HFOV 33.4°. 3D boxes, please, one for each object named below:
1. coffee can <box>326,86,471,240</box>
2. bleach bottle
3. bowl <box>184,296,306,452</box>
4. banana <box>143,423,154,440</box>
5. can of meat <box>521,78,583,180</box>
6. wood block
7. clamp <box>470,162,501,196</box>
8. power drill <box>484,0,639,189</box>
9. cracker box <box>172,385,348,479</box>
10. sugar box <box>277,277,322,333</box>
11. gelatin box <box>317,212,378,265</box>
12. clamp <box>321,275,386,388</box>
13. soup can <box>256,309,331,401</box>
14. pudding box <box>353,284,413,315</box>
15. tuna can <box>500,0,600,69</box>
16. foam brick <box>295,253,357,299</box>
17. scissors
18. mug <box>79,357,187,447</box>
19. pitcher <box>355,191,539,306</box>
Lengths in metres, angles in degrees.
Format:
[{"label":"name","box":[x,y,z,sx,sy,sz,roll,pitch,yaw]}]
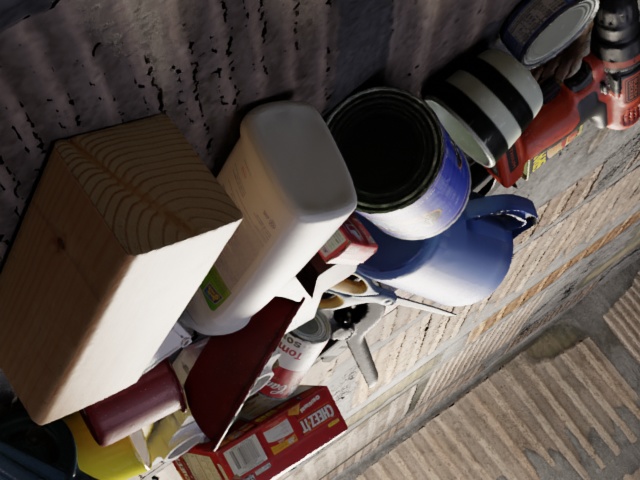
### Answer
[{"label":"coffee can","box":[0.066,-0.060,0.893,0.103,0.103,0.140,-40,163,8]},{"label":"bleach bottle","box":[-0.063,0.002,0.838,0.067,0.102,0.251,-14,160,-34]},{"label":"bowl","box":[-0.076,0.107,0.961,0.162,0.055,0.162,-59,179,-2]},{"label":"banana","box":[-0.227,0.230,1.192,0.069,0.037,0.198,-15,153,-52]},{"label":"can of meat","box":[0.241,-0.122,1.173,0.084,0.057,0.102,-39,164,-1]},{"label":"wood block","box":[-0.147,0.025,0.709,0.090,0.091,0.206,-22,158,-42]},{"label":"clamp","box":[0.175,-0.044,1.277,0.120,0.039,0.172,-25,160,-50]},{"label":"power drill","box":[0.237,-0.146,1.048,0.187,0.057,0.184,-30,140,-5]},{"label":"cracker box","box":[-0.085,0.250,1.350,0.164,0.072,0.214,-29,-175,-25]},{"label":"sugar box","box":[-0.041,0.050,1.076,0.093,0.048,0.176,-28,164,-21]},{"label":"gelatin box","box":[0.004,-0.021,0.896,0.030,0.089,0.073,-41,163,14]},{"label":"clamp","box":[0.031,0.106,1.290,0.164,0.036,0.210,12,127,-25]},{"label":"soup can","box":[-0.038,0.127,1.229,0.068,0.068,0.102,-17,146,-49]},{"label":"pudding box","box":[0.085,0.068,1.391,0.090,0.039,0.113,-37,164,-1]},{"label":"tuna can","box":[0.201,-0.192,0.937,0.086,0.034,0.086,-34,163,-12]},{"label":"foam brick","box":[-0.006,0.001,0.958,0.051,0.078,0.053,-30,160,-19]},{"label":"scissors","box":[0.058,0.072,1.226,0.096,0.016,0.201,-30,138,35]},{"label":"mug","box":[-0.179,0.127,0.951,0.081,0.093,0.117,-26,-164,-19]},{"label":"pitcher","box":[0.118,-0.007,1.102,0.149,0.145,0.242,-64,156,5]}]
